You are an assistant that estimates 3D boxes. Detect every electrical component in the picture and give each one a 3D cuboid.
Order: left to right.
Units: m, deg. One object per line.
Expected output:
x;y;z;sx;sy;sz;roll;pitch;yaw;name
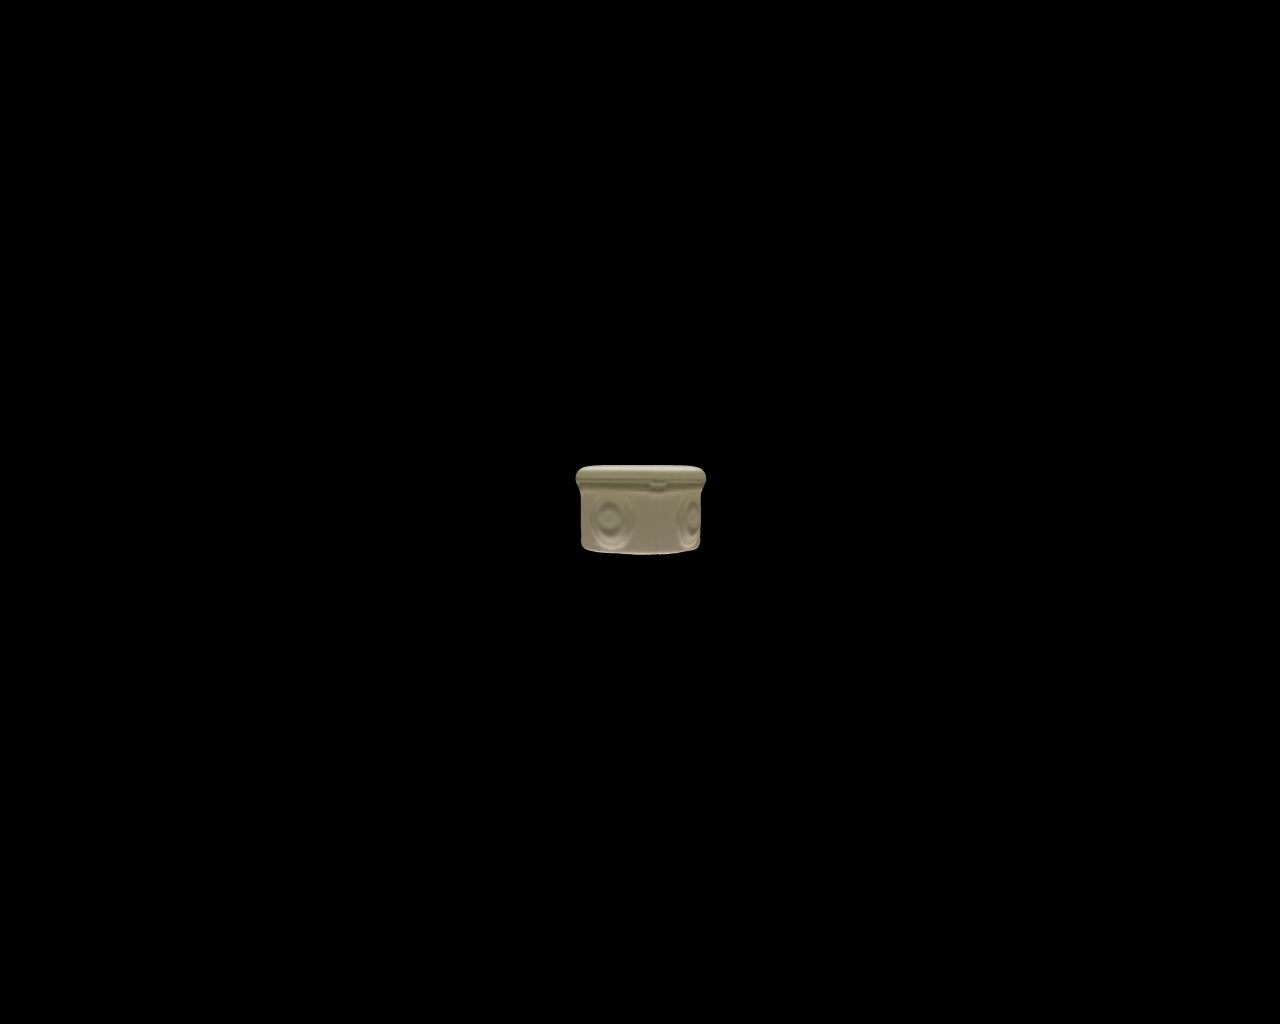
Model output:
0.001;-0.003;0.650;0.080;0.051;0.080;0;3;0;electrical component
